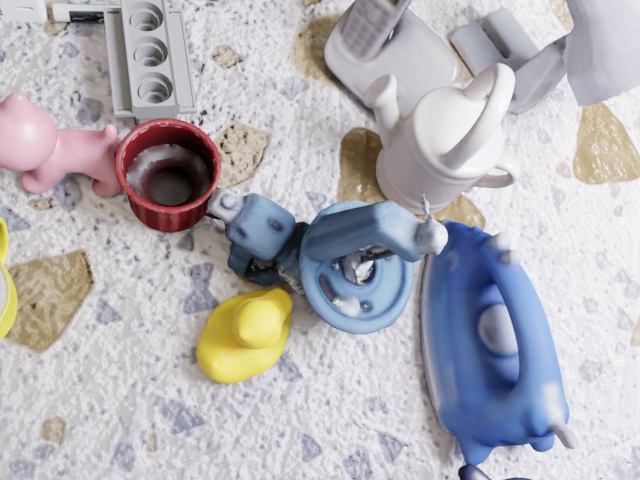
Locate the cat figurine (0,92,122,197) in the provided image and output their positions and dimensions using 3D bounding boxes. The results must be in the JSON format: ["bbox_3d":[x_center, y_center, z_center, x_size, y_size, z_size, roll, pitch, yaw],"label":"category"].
[{"bbox_3d":[-0.244,-0.089,0.515,0.128,0.117,0.067,-2,73,-15],"label":"cat figurine"}]

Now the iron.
[{"bbox_3d":[0.174,0.081,0.558,0.119,0.141,0.258,-5,74,-16],"label":"iron"}]

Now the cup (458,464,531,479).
[{"bbox_3d":[0.155,0.253,0.524,0.092,0.095,0.118,-39,86,-22],"label":"cup"}]

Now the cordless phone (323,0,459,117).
[{"bbox_3d":[0.092,-0.220,0.608,0.147,0.185,0.094,40,68,1],"label":"cordless phone"}]

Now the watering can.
[{"bbox_3d":[0.125,-0.104,0.576,0.173,0.194,0.101,5,72,-13],"label":"watering can"}]

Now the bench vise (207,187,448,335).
[{"bbox_3d":[0.003,0.013,0.493,0.208,0.219,0.121,9,71,-12],"label":"bench vise"}]

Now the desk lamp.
[{"bbox_3d":[0.276,-0.226,0.643,0.118,0.213,0.203,-31,83,-21],"label":"desk lamp"}]

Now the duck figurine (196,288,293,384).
[{"bbox_3d":[-0.065,0.084,0.525,0.105,0.086,0.077,-42,87,-22],"label":"duck figurine"}]
